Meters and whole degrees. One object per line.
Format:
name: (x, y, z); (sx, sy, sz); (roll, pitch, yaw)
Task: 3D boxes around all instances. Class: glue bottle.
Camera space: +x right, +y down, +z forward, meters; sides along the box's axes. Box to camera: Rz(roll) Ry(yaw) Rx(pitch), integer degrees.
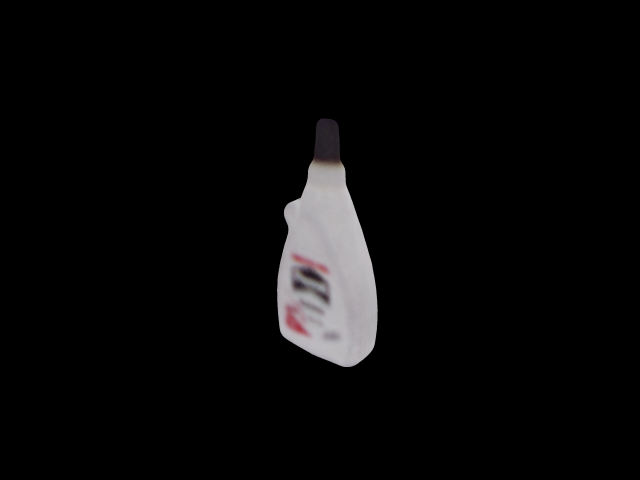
glue bottle: (0.004, 0.001, 0.400); (0.077, 0.173, 0.037); (17, 29, 33)
